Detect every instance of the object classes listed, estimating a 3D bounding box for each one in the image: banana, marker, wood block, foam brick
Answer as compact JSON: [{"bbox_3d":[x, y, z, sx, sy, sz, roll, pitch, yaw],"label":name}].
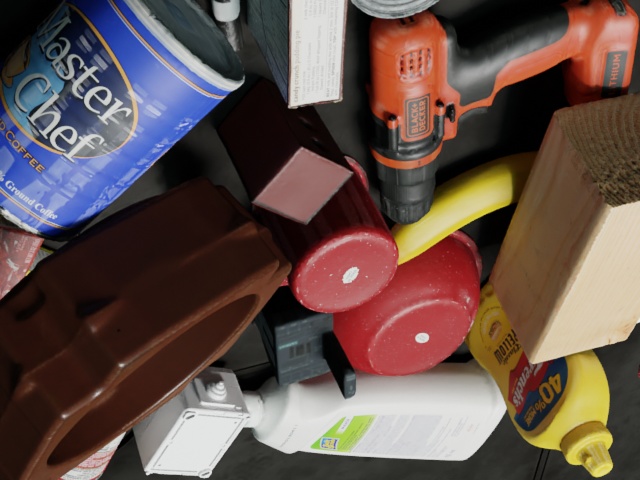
[{"bbox_3d":[0.137,-0.030,0.832,0.197,0.037,0.069,-14,116,-11],"label":"banana"},{"bbox_3d":[-0.057,-0.160,0.626,0.020,0.020,0.121,-14,137,-13],"label":"marker"},{"bbox_3d":[0.204,-0.004,0.795,0.090,0.090,0.206,-13,147,-15],"label":"wood block"},{"bbox_3d":[-0.024,-0.058,0.702,0.052,0.078,0.051,22,119,-42],"label":"foam brick"}]

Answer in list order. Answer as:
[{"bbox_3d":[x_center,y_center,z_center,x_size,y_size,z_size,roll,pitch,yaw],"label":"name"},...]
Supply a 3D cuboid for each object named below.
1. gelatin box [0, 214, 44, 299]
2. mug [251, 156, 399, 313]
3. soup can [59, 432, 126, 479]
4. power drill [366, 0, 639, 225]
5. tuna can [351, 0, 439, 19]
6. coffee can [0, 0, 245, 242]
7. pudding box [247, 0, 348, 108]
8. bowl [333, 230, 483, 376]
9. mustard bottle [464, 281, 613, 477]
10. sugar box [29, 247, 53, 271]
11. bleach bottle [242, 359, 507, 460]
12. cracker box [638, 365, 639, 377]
[{"bbox_3d":[-0.221,0.019,0.653,0.073,0.030,0.089,14,117,-36],"label":"gelatin box"},{"bbox_3d":[-0.005,0.001,0.767,0.117,0.081,0.093,-15,137,-12],"label":"mug"},{"bbox_3d":[-0.177,0.133,0.826,0.068,0.068,0.102,12,125,-35],"label":"soup can"},{"bbox_3d":[0.123,-0.098,0.749,0.187,0.057,0.184,-18,140,-10],"label":"power drill"},{"bbox_3d":[0.047,-0.180,0.646,0.086,0.034,0.086,-14,137,-14],"label":"tuna can"},{"bbox_3d":[-0.128,-0.082,0.607,0.140,0.103,0.102,-40,136,16],"label":"coffee can"},{"bbox_3d":[-0.014,-0.146,0.608,0.039,0.090,0.113,-14,136,-13],"label":"pudding box"},{"bbox_3d":[0.073,0.064,0.890,0.162,0.055,0.162,-14,137,-14],"label":"bowl"},{"bbox_3d":[0.190,0.117,0.898,0.058,0.192,0.096,8,128,-32],"label":"mustard bottle"},{"bbox_3d":[-0.258,0.022,0.692,0.093,0.048,0.176,-45,132,16],"label":"sugar box"},{"bbox_3d":[0.040,0.150,0.957,0.250,0.068,0.103,7,128,-29],"label":"bleach bottle"},{"bbox_3d":[0.363,0.020,0.927,0.164,0.072,0.214,-41,150,-39],"label":"cracker box"}]
